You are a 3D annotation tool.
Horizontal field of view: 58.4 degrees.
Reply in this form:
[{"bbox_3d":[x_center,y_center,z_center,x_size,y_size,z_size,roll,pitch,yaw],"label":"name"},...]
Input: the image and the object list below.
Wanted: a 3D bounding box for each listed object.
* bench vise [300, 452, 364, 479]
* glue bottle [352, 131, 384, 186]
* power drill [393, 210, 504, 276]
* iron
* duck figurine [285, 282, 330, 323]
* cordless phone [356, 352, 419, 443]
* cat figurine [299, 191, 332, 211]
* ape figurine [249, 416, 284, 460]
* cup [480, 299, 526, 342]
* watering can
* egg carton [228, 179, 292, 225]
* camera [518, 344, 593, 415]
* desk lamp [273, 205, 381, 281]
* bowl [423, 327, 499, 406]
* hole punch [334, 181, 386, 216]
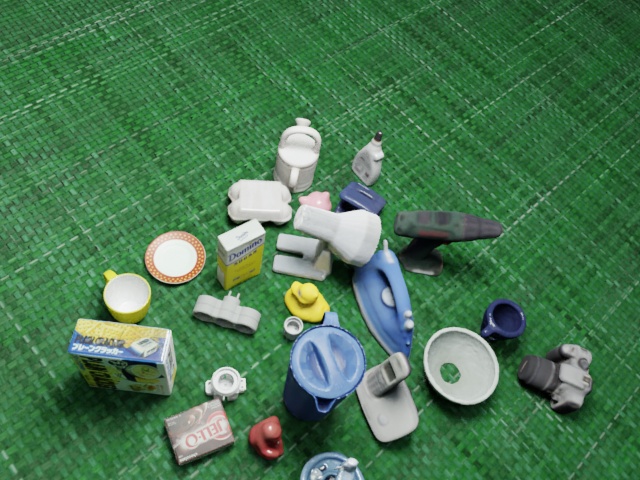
[{"bbox_3d":[0.024,0.461,0.986,0.121,0.219,0.207,8,60,-7],"label":"bench vise"},{"bbox_3d":[0.127,-0.209,1.412,0.037,0.173,0.078,-30,70,-24],"label":"glue bottle"},{"bbox_3d":[0.269,0.001,1.302,0.229,0.208,0.075,9,59,-6],"label":"power drill"},{"bbox_3d":[0.160,0.131,1.245,0.119,0.141,0.258,-11,64,-17],"label":"iron"},{"bbox_3d":[-0.024,0.128,1.242,0.104,0.086,0.078,32,60,7],"label":"duck figurine"},{"bbox_3d":[0.146,0.305,1.119,0.094,0.185,0.147,-17,65,-19],"label":"cordless phone"},{"bbox_3d":[0.012,-0.063,1.338,0.127,0.117,0.067,33,60,8],"label":"cat figurine"},{"bbox_3d":[-0.096,0.371,1.086,0.076,0.092,0.078,21,59,1],"label":"ape figurine"},{"bbox_3d":[0.391,0.197,1.283,0.118,0.095,0.091,-29,70,-24],"label":"cup"},{"bbox_3d":[-0.054,-0.212,1.364,0.101,0.194,0.172,-10,63,-16],"label":"watering can"},{"bbox_3d":[-0.141,-0.087,1.348,0.150,0.069,0.107,1,61,-11],"label":"egg carton"},{"bbox_3d":[0.516,0.286,1.254,0.137,0.101,0.143,23,59,2],"label":"camera"},{"bbox_3d":[0.011,0.004,1.244,0.203,0.213,0.118,10,59,-6],"label":"desk lamp"},{"bbox_3d":[0.292,0.278,1.228,0.167,0.074,0.167,5,60,-9],"label":"bowl"},{"bbox_3d":[0.099,-0.093,1.389,0.108,0.091,0.101,31,60,7],"label":"hole punch"}]
